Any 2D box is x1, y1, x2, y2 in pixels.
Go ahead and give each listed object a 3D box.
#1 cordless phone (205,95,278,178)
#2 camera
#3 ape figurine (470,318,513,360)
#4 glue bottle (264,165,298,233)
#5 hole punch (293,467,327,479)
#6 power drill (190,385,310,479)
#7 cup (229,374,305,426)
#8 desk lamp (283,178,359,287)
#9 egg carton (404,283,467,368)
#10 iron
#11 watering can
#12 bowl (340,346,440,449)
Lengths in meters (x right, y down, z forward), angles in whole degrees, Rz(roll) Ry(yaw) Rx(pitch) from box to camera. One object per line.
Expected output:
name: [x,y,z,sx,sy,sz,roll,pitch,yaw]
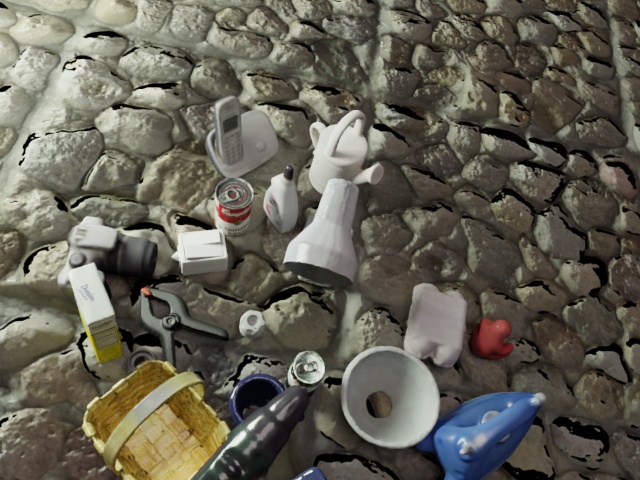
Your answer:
cordless phone: [-0.147,-0.216,1.103,0.148,0.185,0.094,-37,74,-27]
camera: [-0.352,0.034,0.968,0.137,0.101,0.143,9,60,-7]
ape figurine: [0.317,0.174,1.039,0.076,0.092,0.077,-13,65,-19]
glue bottle: [-0.067,-0.084,1.054,0.037,0.173,0.078,-29,70,-25]
hole punch: [-0.021,0.404,0.837,0.101,0.091,0.108,-23,68,-23]
power drill: [-0.111,0.312,0.801,0.075,0.208,0.230,40,61,12]
cup: [-0.085,0.269,0.897,0.118,0.095,0.092,16,59,-3]
desk lamp: [0.009,0.004,0.997,0.118,0.213,0.203,17,59,-2]
egg carton: [0.210,0.154,1.040,0.107,0.069,0.150,17,59,-3]
iron: [0.290,0.301,0.933,0.259,0.141,0.118,-25,69,-23]
watering can: [0.050,-0.173,1.117,0.173,0.194,0.101,25,59,3]
bowl: [0.109,0.267,0.952,0.167,0.074,0.167,5,60,-9]
